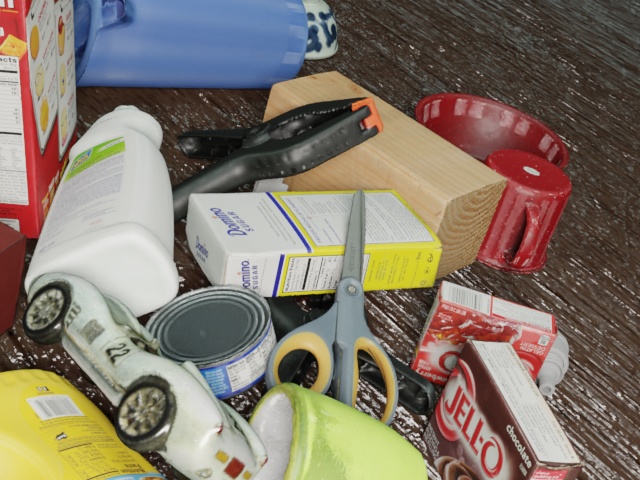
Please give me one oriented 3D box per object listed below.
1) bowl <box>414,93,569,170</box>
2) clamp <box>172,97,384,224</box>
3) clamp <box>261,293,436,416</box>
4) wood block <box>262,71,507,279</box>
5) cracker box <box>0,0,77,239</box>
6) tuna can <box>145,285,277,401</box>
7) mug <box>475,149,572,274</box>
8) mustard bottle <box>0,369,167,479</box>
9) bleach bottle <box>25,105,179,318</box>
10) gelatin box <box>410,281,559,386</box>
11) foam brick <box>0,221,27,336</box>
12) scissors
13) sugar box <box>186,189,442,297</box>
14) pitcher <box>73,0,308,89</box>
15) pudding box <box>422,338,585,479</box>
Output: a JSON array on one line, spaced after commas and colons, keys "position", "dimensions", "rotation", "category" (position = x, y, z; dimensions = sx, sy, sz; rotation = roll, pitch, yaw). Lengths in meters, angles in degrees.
[{"position": [0.165, -0.087, 1.076], "dimensions": [0.162, 0.055, 0.162], "rotation": [12, 31, -8], "category": "bowl"}, {"position": [-0.050, -0.078, 0.889], "dimensions": [0.210, 0.036, 0.164], "rotation": [-19, 27, 12], "category": "clamp"}, {"position": [-0.006, 0.073, 0.760], "dimensions": [0.120, 0.039, 0.172], "rotation": [1, 28, -28], "category": "clamp"}, {"position": [0.048, -0.059, 0.942], "dimensions": [0.206, 0.091, 0.090], "rotation": [37, 37, 29], "category": "wood block"}, {"position": [-0.233, -0.133, 0.805], "dimensions": [0.072, 0.214, 0.164], "rotation": [4, 33, -3], "category": "cracker box"}, {"position": [-0.072, 0.068, 0.710], "dimensions": [0.086, 0.034, 0.086], "rotation": [-8, 33, 5], "category": "tuna can"}, {"position": [0.175, -0.023, 0.954], "dimensions": [0.093, 0.082, 0.117], "rotation": [14, 32, -6], "category": "mug"}, {"position": [-0.115, 0.146, 0.567], "dimensions": [0.192, 0.058, 0.096], "rotation": [37, 13, 28], "category": "mustard bottle"}, {"position": [-0.151, -0.036, 0.805], "dimensions": [0.103, 0.068, 0.251], "rotation": [-22, 32, 12], "category": "bleach bottle"}, {"position": [0.118, 0.078, 0.778], "dimensions": [0.089, 0.073, 0.030], "rotation": [18, 32, -1], "category": "gelatin box"}, {"position": [-0.228, 0.027, 0.686], "dimensions": [0.053, 0.078, 0.051], "rotation": [24, 31, 12], "category": "foam brick"}, {"position": [0.003, 0.042, 0.724], "dimensions": [0.096, 0.016, 0.202], "rotation": [3, 53, -18], "category": "scissors"}, {"position": [-0.005, 0.001, 0.808], "dimensions": [0.176, 0.048, 0.093], "rotation": [-4, 32, -23], "category": "sugar box"}, {"position": [-0.143, -0.213, 1.074], "dimensions": [0.242, 0.145, 0.149], "rotation": [0, 47, -32], "category": "pitcher"}, {"position": [0.111, 0.131, 0.673], "dimensions": [0.039, 0.090, 0.113], "rotation": [3, 34, -23], "category": "pudding box"}]
